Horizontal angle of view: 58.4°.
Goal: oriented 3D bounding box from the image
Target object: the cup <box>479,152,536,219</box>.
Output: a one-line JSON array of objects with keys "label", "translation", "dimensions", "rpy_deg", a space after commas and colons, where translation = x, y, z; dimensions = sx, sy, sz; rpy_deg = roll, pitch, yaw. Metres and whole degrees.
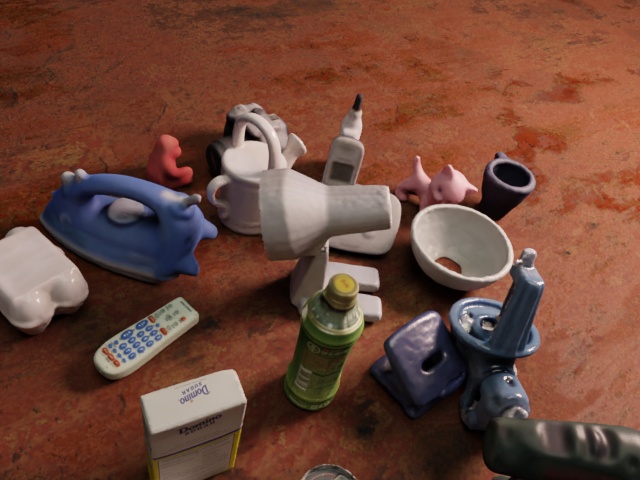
[{"label": "cup", "translation": [0.326, -0.095, 1.044], "dimensions": [0.092, 0.095, 0.117], "rpy_deg": [4, 47, -10]}]

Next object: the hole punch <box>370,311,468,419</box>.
[{"label": "hole punch", "translation": [0.139, 0.162, 0.756], "dimensions": [0.109, 0.091, 0.101], "rpy_deg": [-27, 59, -33]}]

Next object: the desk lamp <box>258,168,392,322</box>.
[{"label": "desk lamp", "translation": [0.007, 0.003, 0.786], "dimensions": [0.203, 0.213, 0.118], "rpy_deg": [7, 46, -8]}]

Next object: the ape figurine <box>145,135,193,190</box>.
[{"label": "ape figurine", "translation": [-0.247, -0.129, 0.930], "dimensions": [0.076, 0.092, 0.077], "rpy_deg": [-20, 55, -29]}]

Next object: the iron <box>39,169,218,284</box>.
[{"label": "iron", "translation": [-0.279, -0.040, 0.803], "dimensions": [0.258, 0.141, 0.118], "rpy_deg": [15, 46, 0]}]

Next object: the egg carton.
[{"label": "egg carton", "translation": [-0.378, 0.050, 0.743], "dimensions": [0.150, 0.069, 0.107], "rpy_deg": [36, 49, 19]}]

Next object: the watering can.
[{"label": "watering can", "translation": [-0.098, -0.112, 0.881], "dimensions": [0.100, 0.194, 0.173], "rpy_deg": [25, 46, 10]}]

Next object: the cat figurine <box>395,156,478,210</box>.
[{"label": "cat figurine", "translation": [0.203, -0.096, 0.997], "dimensions": [0.067, 0.118, 0.127], "rpy_deg": [-28, 60, -34]}]

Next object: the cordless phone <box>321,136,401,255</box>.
[{"label": "cordless phone", "translation": [0.062, -0.069, 0.888], "dimensions": [0.147, 0.185, 0.094], "rpy_deg": [10, 46, -5]}]

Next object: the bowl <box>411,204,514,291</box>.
[{"label": "bowl", "translation": [0.217, 0.023, 0.919], "dimensions": [0.167, 0.075, 0.167], "rpy_deg": [7, 46, -8]}]

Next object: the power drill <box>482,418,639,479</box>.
[{"label": "power drill", "translation": [0.273, 0.261, 0.616], "dimensions": [0.229, 0.208, 0.075], "rpy_deg": [13, 46, -2]}]

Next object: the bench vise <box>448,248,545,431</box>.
[{"label": "bench vise", "translation": [0.245, 0.130, 0.724], "dimensions": [0.122, 0.220, 0.207], "rpy_deg": [-7, 50, -20]}]

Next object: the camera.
[{"label": "camera", "translation": [-0.132, -0.171, 0.993], "dimensions": [0.137, 0.101, 0.143], "rpy_deg": [-23, 57, -31]}]

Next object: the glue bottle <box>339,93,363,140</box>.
[{"label": "glue bottle", "translation": [0.050, -0.179, 0.997], "dimensions": [0.037, 0.173, 0.078], "rpy_deg": [15, 46, 1]}]
